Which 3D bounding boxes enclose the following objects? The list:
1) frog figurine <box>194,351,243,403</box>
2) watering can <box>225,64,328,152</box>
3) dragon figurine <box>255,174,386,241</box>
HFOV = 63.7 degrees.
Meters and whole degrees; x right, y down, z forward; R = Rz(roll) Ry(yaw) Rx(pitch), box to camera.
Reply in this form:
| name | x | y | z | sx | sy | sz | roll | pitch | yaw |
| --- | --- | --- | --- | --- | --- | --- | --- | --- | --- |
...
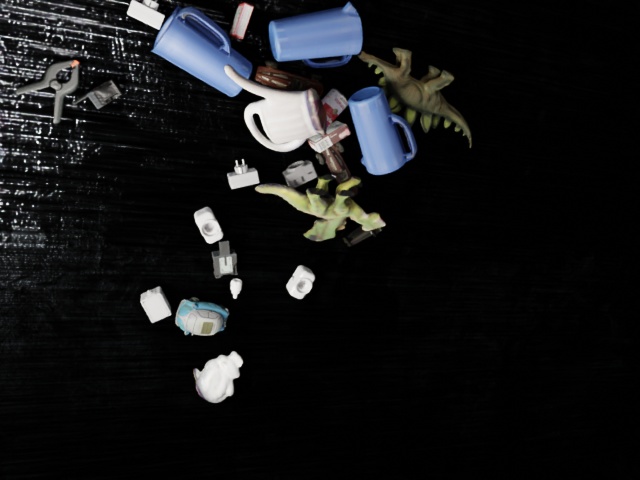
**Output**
| name | x | y | z | sx | sy | sz | roll | pitch | yaw |
| --- | --- | --- | --- | --- | --- | --- | --- | --- | --- |
| frog figurine | -0.316 | 0.443 | 1.664 | 0.159 | 0.123 | 0.137 | -28 | 96 | 5 |
| watering can | -0.105 | -0.357 | 1.394 | 0.224 | 0.106 | 0.341 | -10 | 149 | 11 |
| dragon figurine | 0.005 | -0.080 | 1.584 | 0.410 | 0.125 | 0.237 | 1 | 131 | -8 |
